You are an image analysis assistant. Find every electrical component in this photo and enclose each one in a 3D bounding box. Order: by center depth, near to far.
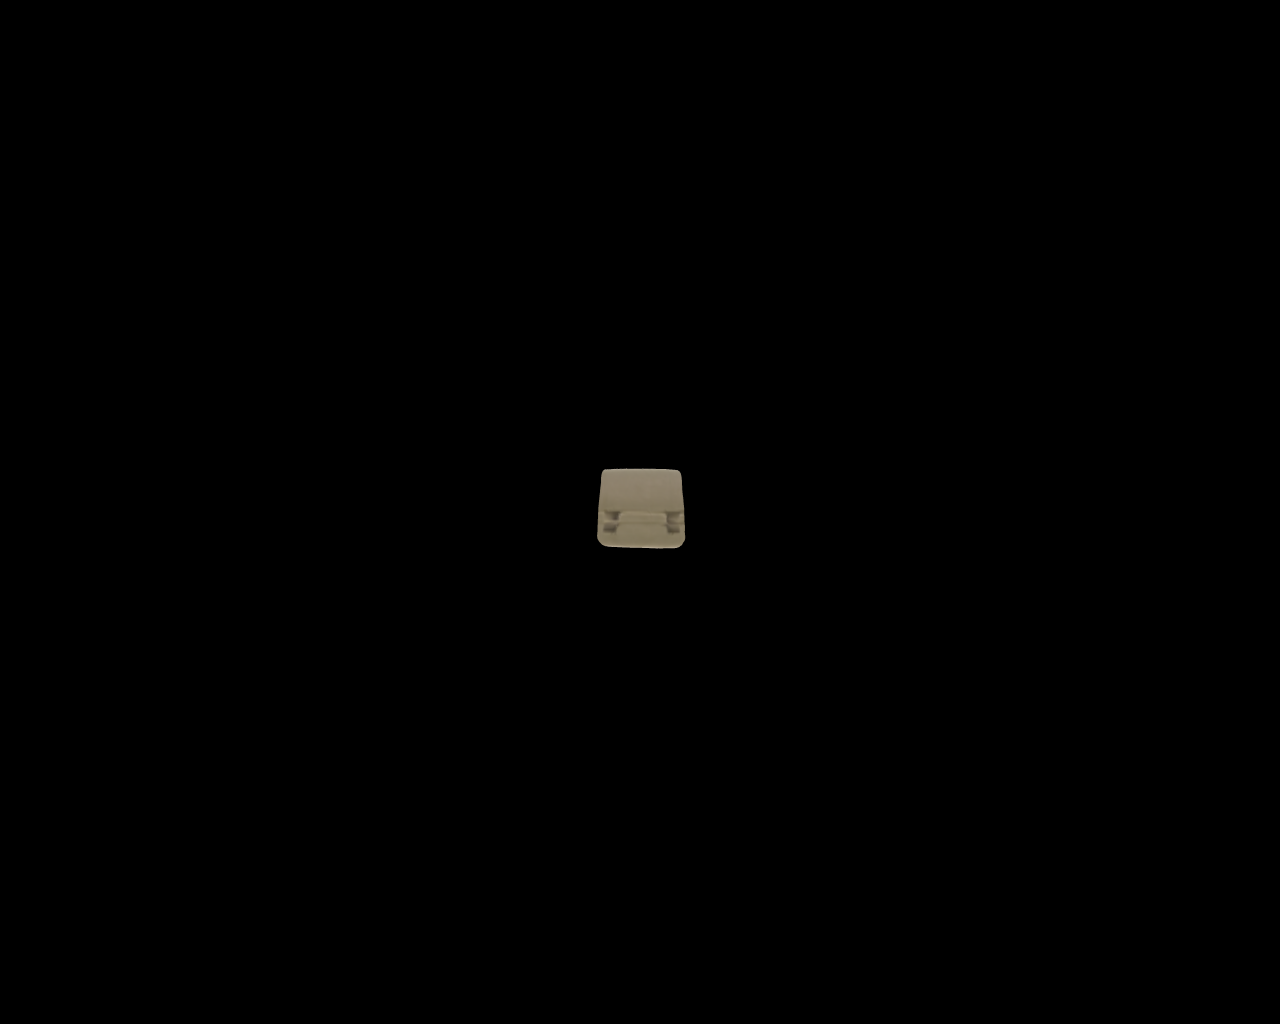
[{"bbox_3d":[0.001,-0.003,0.650,0.055,0.047,0.055,0,0,0],"label":"electrical component"}]
